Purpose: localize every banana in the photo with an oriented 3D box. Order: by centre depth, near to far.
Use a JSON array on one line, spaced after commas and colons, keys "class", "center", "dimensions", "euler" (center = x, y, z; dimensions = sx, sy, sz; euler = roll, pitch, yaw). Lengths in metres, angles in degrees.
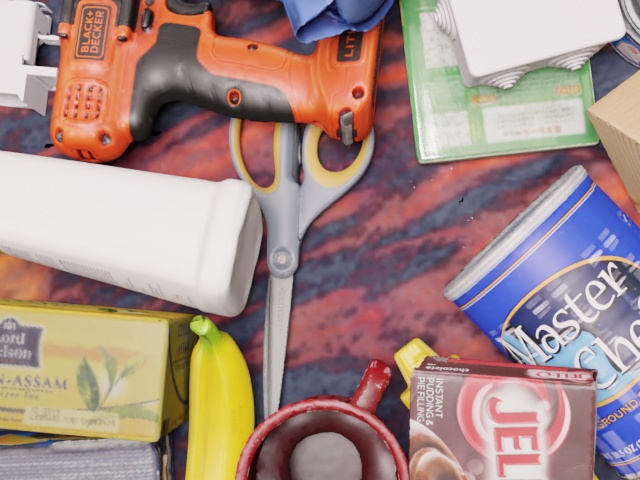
[{"class": "banana", "center": [-0.066, 0.135, 0.609], "dimensions": [0.037, 0.069, 0.198], "euler": [7, 97, 28]}]

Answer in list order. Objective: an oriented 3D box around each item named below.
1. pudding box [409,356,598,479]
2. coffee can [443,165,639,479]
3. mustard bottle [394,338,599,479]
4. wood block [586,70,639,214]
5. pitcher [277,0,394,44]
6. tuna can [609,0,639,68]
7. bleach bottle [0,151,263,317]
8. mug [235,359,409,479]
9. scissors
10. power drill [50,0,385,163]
[{"class": "pudding box", "center": [0.092, 0.118, 0.537], "dimensions": [0.090, 0.039, 0.113], "euler": [2, 100, 18]}, {"class": "coffee can", "center": [0.152, 0.044, 0.580], "dimensions": [0.103, 0.103, 0.140], "euler": [-44, 86, 1]}, {"class": "mustard bottle", "center": [0.107, 0.136, 0.599], "dimensions": [0.096, 0.058, 0.191], "euler": [-36, 84, -17]}, {"class": "wood block", "center": [0.264, -0.085, 0.570], "dimensions": [0.206, 0.091, 0.090], "euler": [-37, 124, 1]}, {"class": "pitcher", "center": [-0.061, -0.213, 0.553], "dimensions": [0.243, 0.149, 0.145], "euler": [20, 126, 14]}, {"class": "tuna can", "center": [0.207, -0.142, 0.620], "dimensions": [0.086, 0.034, 0.086], "euler": [0, 87, 3]}, {"class": "bleach bottle", "center": [-0.161, -0.017, 0.593], "dimensions": [0.251, 0.102, 0.068], "euler": [12, 77, 5]}, {"class": "mug", "center": [0.009, 0.120, 0.596], "dimensions": [0.093, 0.081, 0.117], "euler": [24, 90, 4]}, {"class": "scissors", "center": [-0.004, 0.001, 0.636], "dimensions": [0.096, 0.016, 0.202], "euler": [-11, 86, 5]}, {"class": "power drill", "center": [-0.056, -0.130, 0.618], "dimensions": [0.188, 0.057, 0.184], "euler": [4, 77, 7]}]
